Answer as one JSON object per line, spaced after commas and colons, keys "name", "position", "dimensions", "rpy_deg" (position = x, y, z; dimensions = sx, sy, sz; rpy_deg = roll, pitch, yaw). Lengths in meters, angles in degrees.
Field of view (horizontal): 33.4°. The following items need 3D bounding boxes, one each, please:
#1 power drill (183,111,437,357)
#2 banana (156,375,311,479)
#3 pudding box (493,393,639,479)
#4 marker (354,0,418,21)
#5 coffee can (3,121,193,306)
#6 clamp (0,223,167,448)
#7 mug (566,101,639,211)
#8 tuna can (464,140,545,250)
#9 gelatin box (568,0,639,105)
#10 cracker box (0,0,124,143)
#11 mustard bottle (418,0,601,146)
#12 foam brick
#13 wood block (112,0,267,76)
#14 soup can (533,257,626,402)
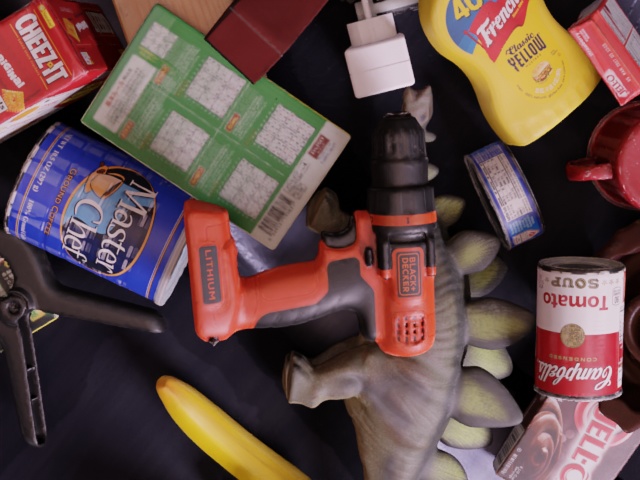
{"name": "power drill", "position": [-0.005, 0.001, 0.791], "dimensions": [0.187, 0.057, 0.184], "rpy_deg": [-4, 97, -4]}
{"name": "banana", "position": [-0.062, 0.184, 0.923], "dimensions": [0.198, 0.070, 0.037], "rpy_deg": [36, 59, 3]}
{"name": "pudding box", "position": [0.216, 0.175, 0.920], "dimensions": [0.090, 0.039, 0.113], "rpy_deg": [32, 99, -3]}
{"name": "marker", "position": [0.089, -0.201, 0.875], "dimensions": [0.121, 0.020, 0.020], "rpy_deg": [-14, 98, 5]}
{"name": "coffee can", "position": [-0.170, -0.022, 0.873], "dimensions": [0.140, 0.103, 0.103], "rpy_deg": [25, 99, -1]}
{"name": "clamp", "position": [-0.257, 0.065, 0.908], "dimensions": [0.210, 0.036, 0.165], "rpy_deg": [40, 99, -1]}
{"name": "mug", "position": [0.257, -0.063, 0.859], "dimensions": [0.117, 0.081, 0.093], "rpy_deg": [-6, 99, 3]}
{"name": "tuna can", "position": [0.149, -0.037, 0.866], "dimensions": [0.034, 0.086, 0.086], "rpy_deg": [-25, 97, 4]}
{"name": "gelatin box", "position": [0.232, -0.151, 0.842], "dimensions": [0.030, 0.089, 0.073], "rpy_deg": [-34, 97, 29]}
{"name": "cracker box", "position": [-0.267, -0.110, 0.833], "dimensions": [0.214, 0.164, 0.072], "rpy_deg": [-28, 99, 7]}
{"name": "mustard bottle", "position": [0.134, -0.174, 0.841], "dimensions": [0.096, 0.058, 0.191], "rpy_deg": [-40, 105, -4]}
{"name": "foam brick", "position": [-0.038, -0.165, 0.787], "dimensions": [0.051, 0.053, 0.078], "rpy_deg": [41, 59, -10]}
{"name": "wood block", "position": [-0.103, -0.162, 0.855], "dimensions": [0.091, 0.090, 0.206], "rpy_deg": [-18, 98, 4]}
{"name": "soup can", "position": [0.202, 0.068, 0.831], "dimensions": [0.068, 0.068, 0.102], "rpy_deg": [0, 98, 2]}
